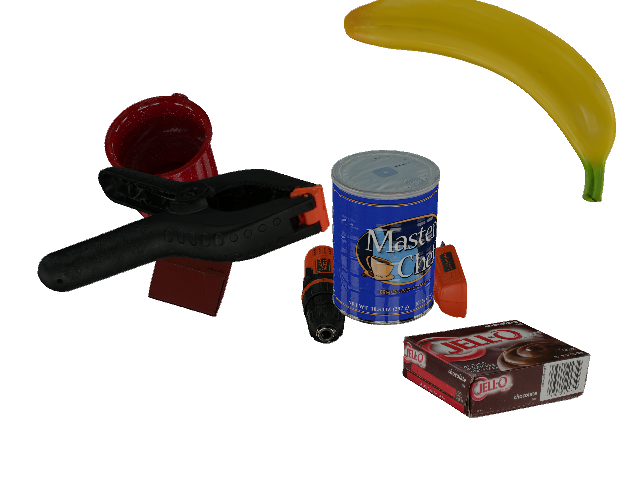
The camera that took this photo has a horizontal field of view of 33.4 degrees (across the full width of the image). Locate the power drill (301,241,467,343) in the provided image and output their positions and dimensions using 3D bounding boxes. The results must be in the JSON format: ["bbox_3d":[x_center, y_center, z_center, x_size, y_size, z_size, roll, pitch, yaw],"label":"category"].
[{"bbox_3d":[0.071,0.057,1.231,0.187,0.057,0.184,-2,28,-1],"label":"power drill"}]

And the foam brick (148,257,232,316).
[{"bbox_3d":[-0.140,0.039,1.149,0.078,0.051,0.053,17,29,-1],"label":"foam brick"}]

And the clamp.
[{"bbox_3d":[-0.084,-0.008,0.643,0.172,0.039,0.120,-1,40,23],"label":"clamp"}]

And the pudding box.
[{"bbox_3d":[0.132,0.095,0.814,0.113,0.039,0.090,-3,16,-29],"label":"pudding box"}]

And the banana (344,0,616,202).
[{"bbox_3d":[0.105,-0.106,0.645,0.198,0.069,0.037,38,-1,19],"label":"banana"}]

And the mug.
[{"bbox_3d":[-0.133,-0.076,0.947,0.093,0.117,0.081,2,-34,8],"label":"mug"}]

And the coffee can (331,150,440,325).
[{"bbox_3d":[0.062,-0.004,1.035,0.103,0.140,0.103,-1,27,0],"label":"coffee can"}]
